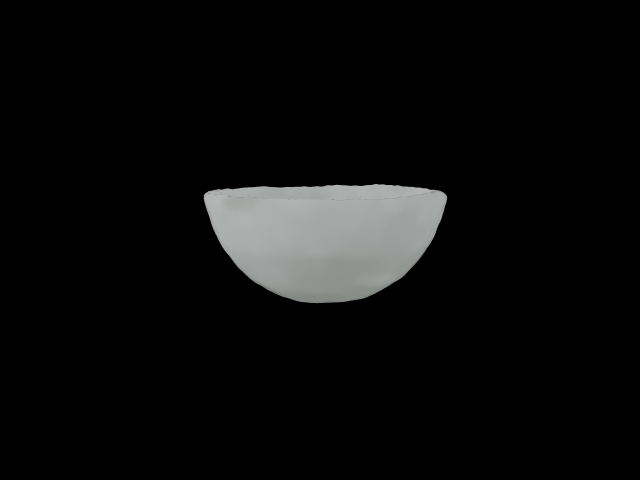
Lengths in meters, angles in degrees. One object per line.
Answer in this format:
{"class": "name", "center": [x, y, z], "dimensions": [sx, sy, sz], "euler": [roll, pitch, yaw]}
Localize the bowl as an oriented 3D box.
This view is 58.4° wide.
{"class": "bowl", "center": [0.004, 0.001, 0.400], "dimensions": [0.167, 0.075, 0.167], "euler": [0, 8, 0]}
